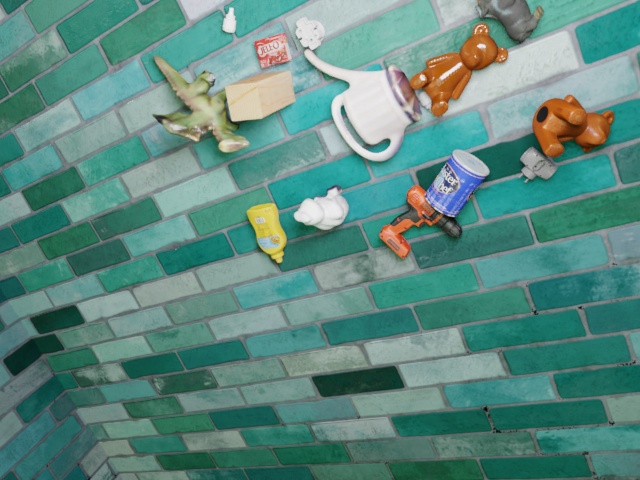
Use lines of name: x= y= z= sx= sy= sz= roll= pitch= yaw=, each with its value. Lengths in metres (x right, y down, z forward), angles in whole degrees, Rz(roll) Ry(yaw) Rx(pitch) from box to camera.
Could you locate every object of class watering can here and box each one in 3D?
watering can: x=0.117 y=-0.367 z=1.303 sx=0.222 sy=0.106 sz=0.345 roll=-25 pitch=103 yaw=29

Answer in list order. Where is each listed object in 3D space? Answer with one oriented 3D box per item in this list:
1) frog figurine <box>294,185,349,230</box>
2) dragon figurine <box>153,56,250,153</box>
frog figurine: x=0.004 y=-0.073 z=1.453 sx=0.137 sy=0.162 sz=0.121 roll=-10 pitch=111 yaw=26
dragon figurine: x=-0.359 y=-0.368 z=1.427 sx=0.411 sy=0.248 sz=0.119 roll=32 pitch=127 yaw=4
